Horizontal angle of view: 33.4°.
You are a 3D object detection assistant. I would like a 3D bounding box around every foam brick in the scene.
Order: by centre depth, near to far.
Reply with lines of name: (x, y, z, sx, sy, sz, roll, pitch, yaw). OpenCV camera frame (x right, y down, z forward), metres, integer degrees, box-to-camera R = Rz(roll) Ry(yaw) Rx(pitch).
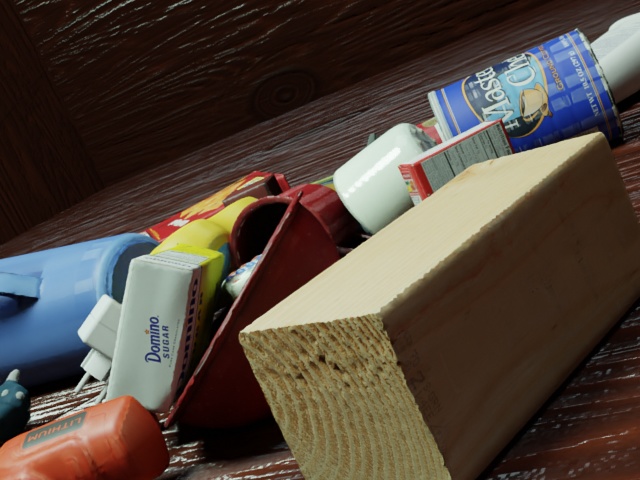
foam brick: (-0.058, -0.021, 1.118, 0.051, 0.078, 0.053, -24, 9, 13)

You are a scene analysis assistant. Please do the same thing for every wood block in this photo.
wood block: (0.072, 0.032, 0.523, 0.091, 0.090, 0.205, -14, 15, 45)

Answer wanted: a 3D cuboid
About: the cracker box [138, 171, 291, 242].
cracker box: (-0.136, -0.004, 1.222, 0.213, 0.072, 0.164, -28, 10, -9)

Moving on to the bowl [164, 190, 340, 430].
bowl: (-0.029, 0.053, 0.633, 0.162, 0.055, 0.162, -60, 3, 4)

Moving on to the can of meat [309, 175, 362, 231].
can of meat: (-0.001, -0.021, 1.041, 0.102, 0.057, 0.083, -19, 14, 30)

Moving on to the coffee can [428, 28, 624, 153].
coffee can: (0.178, -0.109, 0.932, 0.140, 0.103, 0.102, -23, 11, 10)

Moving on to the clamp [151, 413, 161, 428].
clamp: (-0.192, 0.147, 0.705, 0.171, 0.039, 0.120, -22, 14, -21)

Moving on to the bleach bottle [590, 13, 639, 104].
bleach bottle: (0.261, -0.151, 1.064, 0.250, 0.068, 0.103, -33, 12, -27)

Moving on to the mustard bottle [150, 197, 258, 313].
mustard bottle: (-0.101, 0.027, 0.899, 0.191, 0.058, 0.096, -31, -33, -63)

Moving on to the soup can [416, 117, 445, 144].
soup can: (0.121, -0.089, 1.062, 0.102, 0.068, 0.068, -24, 10, 3)

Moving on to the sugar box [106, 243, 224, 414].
sugar box: (-0.101, 0.055, 0.730, 0.048, 0.093, 0.176, 11, 4, -2)

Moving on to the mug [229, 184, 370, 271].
mug: (-0.006, 0.001, 0.886, 0.117, 0.093, 0.081, 6, 17, 20)

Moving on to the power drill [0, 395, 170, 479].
power drill: (-0.140, 0.147, 0.532, 0.185, 0.057, 0.187, -22, 11, 17)

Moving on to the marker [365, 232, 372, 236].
marker: (0.011, 0.014, 0.942, 0.121, 0.020, 0.020, -20, 12, 27)

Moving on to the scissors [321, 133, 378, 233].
scissors: (0.029, -0.060, 1.011, 0.096, 0.016, 0.202, 6, 31, -14)

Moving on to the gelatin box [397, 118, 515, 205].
gelatin box: (0.116, -0.045, 0.839, 0.089, 0.073, 0.030, -28, 11, -17)

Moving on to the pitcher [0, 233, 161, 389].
pitcher: (-0.249, 0.065, 0.974, 0.243, 0.145, 0.149, -14, 16, 35)
